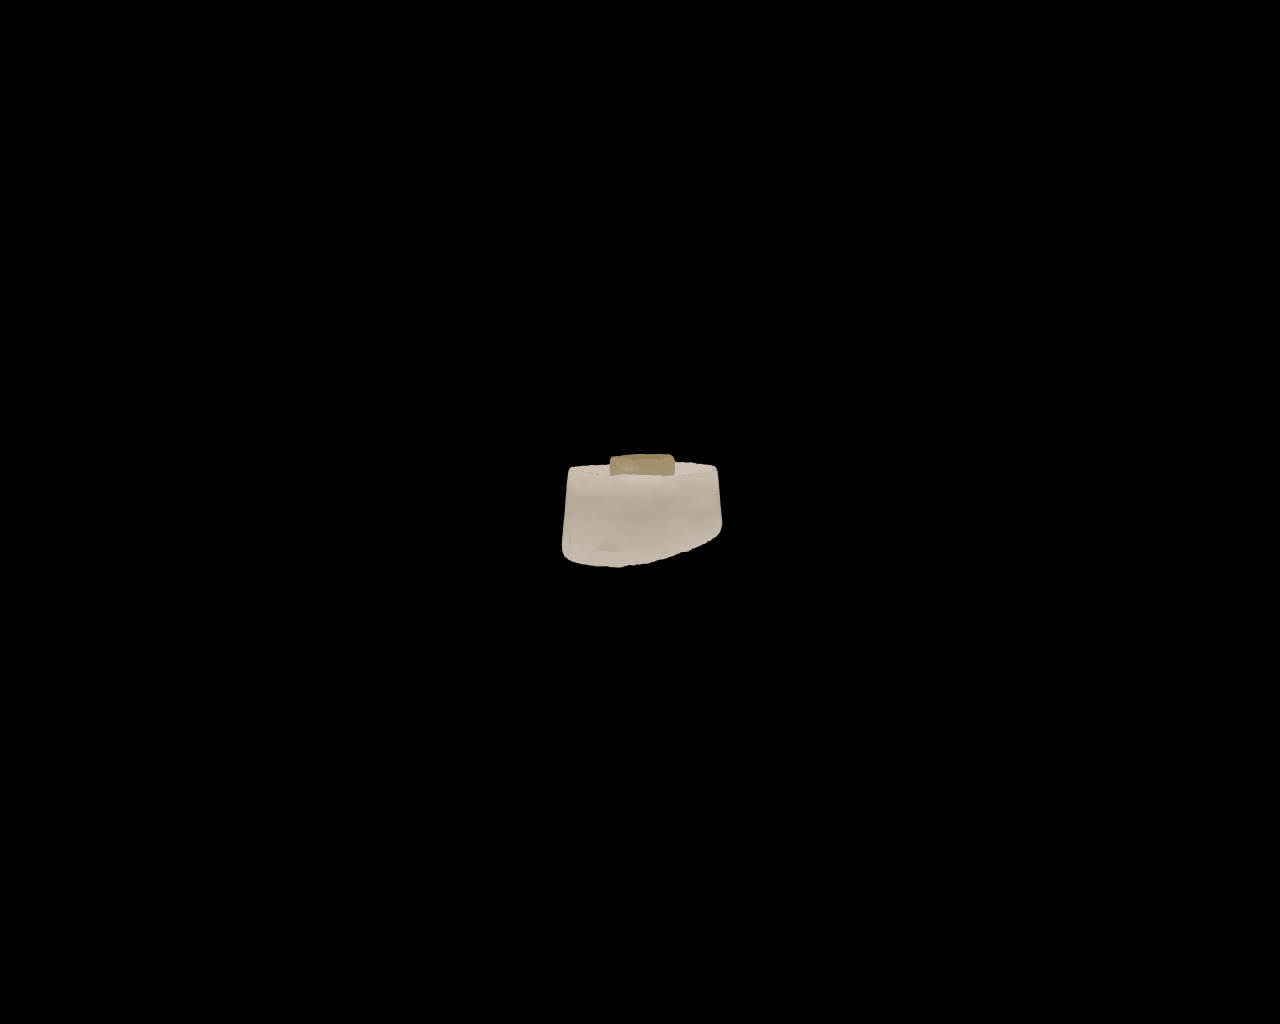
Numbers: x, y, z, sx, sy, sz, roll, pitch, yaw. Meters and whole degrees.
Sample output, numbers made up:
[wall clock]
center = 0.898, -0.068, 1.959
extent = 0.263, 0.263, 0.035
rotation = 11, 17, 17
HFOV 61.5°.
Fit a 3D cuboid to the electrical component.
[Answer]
[electrical component]
center = 0.001, -0.003, 0.650
extent = 0.099, 0.064, 0.099
rotation = 0, 7, 0
